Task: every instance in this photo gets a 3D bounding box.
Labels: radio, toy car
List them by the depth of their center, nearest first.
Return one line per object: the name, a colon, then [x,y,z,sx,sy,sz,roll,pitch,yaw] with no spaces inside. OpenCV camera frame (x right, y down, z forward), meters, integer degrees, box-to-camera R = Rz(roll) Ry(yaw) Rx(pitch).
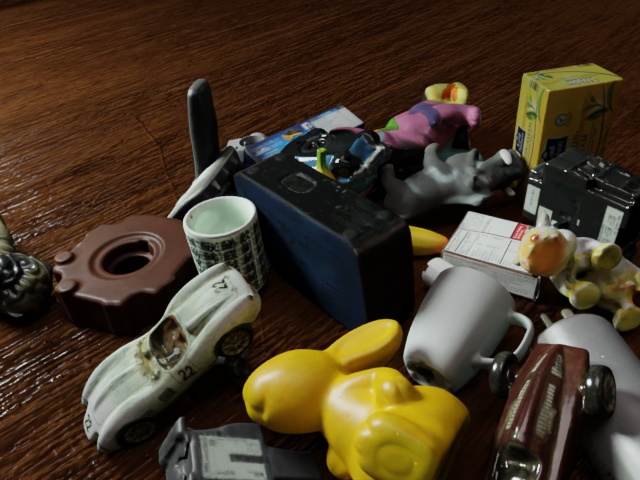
toy car: [0.146,0.159,0.381,0.089,0.053,0.202,-1,52,47]
toy car: [-0.139,0.107,0.492,0.202,0.056,0.074,-42,50,-2]
radio: [-0.001,-0.002,0.600,0.073,0.130,0.230,-32,44,-28]
toy car: [0.016,-0.086,0.722,0.162,0.102,0.109,6,40,32]

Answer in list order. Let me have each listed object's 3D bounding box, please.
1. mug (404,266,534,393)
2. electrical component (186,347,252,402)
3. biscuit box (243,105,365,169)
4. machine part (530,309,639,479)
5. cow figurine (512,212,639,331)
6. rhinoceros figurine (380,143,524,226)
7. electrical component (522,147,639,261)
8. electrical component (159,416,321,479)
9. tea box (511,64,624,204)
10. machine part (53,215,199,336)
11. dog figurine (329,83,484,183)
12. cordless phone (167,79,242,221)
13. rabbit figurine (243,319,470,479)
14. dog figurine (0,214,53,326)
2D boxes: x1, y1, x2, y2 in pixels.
mug: [0.136,0.093,0.504,0.110,0.080,0.107,19,55,36]
electrical component: [-0.112,0.112,0.538,0.078,0.045,0.102,-27,42,-27]
biscuit box: [-0.024,-0.137,0.828,0.203,0.062,0.059,-31,62,-29]
machine part: [0.238,0.142,0.422,0.079,0.079,0.243,-8,38,-2]
cow figurine: [0.252,0.020,0.534,0.167,0.068,0.098,26,16,-21]
rhinoceros figurine: [0.169,-0.074,0.701,0.190,0.073,0.112,-20,34,-6]
electrical component: [0.300,-0.037,0.617,0.058,0.114,0.134,-25,43,-26]
electrical component: [-0.063,0.185,0.425,0.119,0.047,0.075,16,28,-32]
tea box: [0.309,-0.130,0.691,0.098,0.169,0.068,-11,37,-4]
machine part: [-0.226,0.035,0.648,0.179,0.055,0.179,-3,37,2]
dog figurine: [0.124,-0.155,0.807,0.219,0.108,0.192,-8,38,2]
cordless phone: [-0.161,-0.108,0.719,0.089,0.184,0.147,8,39,11]
rabbit figurine: [0.026,0.131,0.429,0.173,0.121,0.162,15,36,24]
dog figurine: [-0.403,0.020,0.675,0.191,0.121,0.172,13,42,2]
